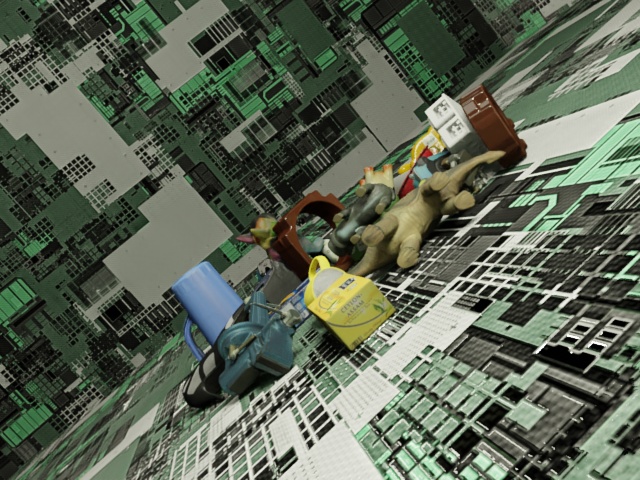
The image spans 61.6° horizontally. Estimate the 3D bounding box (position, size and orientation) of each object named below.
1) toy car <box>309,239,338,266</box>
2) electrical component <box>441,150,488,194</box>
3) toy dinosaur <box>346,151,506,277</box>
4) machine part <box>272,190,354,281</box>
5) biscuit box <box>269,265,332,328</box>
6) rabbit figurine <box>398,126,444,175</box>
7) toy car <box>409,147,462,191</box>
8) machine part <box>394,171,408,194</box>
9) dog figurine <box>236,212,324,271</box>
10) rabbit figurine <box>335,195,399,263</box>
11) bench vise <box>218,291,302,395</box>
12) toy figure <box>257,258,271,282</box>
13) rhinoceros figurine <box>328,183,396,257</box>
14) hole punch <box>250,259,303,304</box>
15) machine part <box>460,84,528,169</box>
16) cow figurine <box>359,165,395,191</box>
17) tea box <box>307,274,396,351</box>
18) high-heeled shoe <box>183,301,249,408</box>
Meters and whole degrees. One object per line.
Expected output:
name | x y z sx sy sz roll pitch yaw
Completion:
toy car | 0.012 0.038 1.515 0.056 0.073 0.202 -45 8 -13
electrical component | 0.291 -0.135 1.068 0.078 0.102 0.045 -53 16 -21
toy dinosaur | 0.155 -0.015 1.028 0.471 0.105 0.198 -40 -1 17
machine part | -0.003 -0.004 1.333 0.201 0.201 0.087 -46 7 -37
biscuit box | -0.040 0.140 1.206 0.203 0.059 0.063 -41 7 -11
rabbit figurine | 0.310 -0.217 1.522 0.162 0.122 0.173 -49 -8 5
toy car | 0.259 -0.130 1.180 0.162 0.109 0.103 -34 -16 -39
machine part | 0.235 -0.143 1.470 0.079 0.079 0.243 -43 6 -21
dog figurine | -0.106 0.033 1.376 0.108 0.219 0.191 -22 58 49
rabbit figurine | 0.127 -0.038 1.248 0.159 0.121 0.170 -34 -7 15
bench vise | -0.121 0.175 1.043 0.223 0.129 0.241 -60 22 26
toy figure | -0.131 0.111 1.510 0.082 0.180 0.089 -6 54 7
rhinoceros figurine | 0.077 -0.041 1.113 0.190 0.073 0.112 -53 -7 28
hole punch | -0.099 0.133 1.307 0.092 0.142 0.116 -38 18 52
machine part | 0.343 -0.225 1.058 0.056 0.179 0.179 -34 9 27
cow figurine | 0.140 -0.097 1.345 0.085 0.127 0.195 -3 -14 -6
tea box | 0.047 0.113 0.890 0.098 0.068 0.169 -42 6 -10
high-heeled shoe | -0.220 0.245 1.174 0.145 0.086 0.248 -3 61 46
